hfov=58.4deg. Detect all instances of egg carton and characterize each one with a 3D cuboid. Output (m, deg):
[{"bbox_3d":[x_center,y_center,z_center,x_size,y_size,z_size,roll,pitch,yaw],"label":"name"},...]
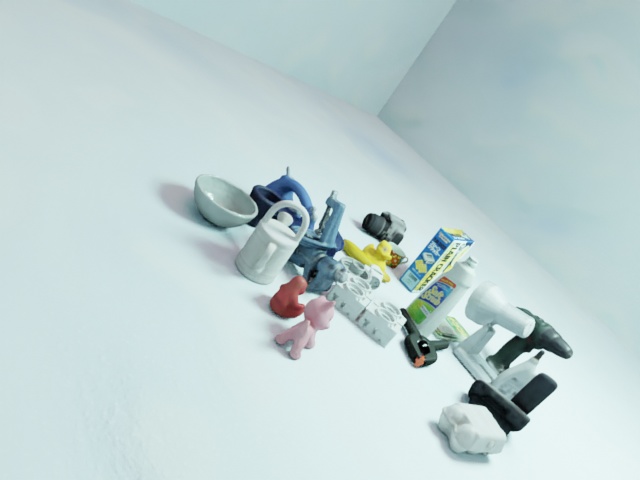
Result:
[{"bbox_3d":[0.322,0.403,1.210,0.151,0.069,0.107,19,27,-37],"label":"egg carton"}]

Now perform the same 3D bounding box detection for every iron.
[{"bbox_3d":[-0.068,-0.077,1.523,0.119,0.141,0.257,11,32,-47],"label":"iron"}]

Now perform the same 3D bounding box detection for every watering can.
[{"bbox_3d":[-0.099,-0.009,1.264,0.101,0.194,0.172,23,24,-28],"label":"watering can"}]

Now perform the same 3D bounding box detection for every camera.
[{"bbox_3d":[0.216,-0.054,1.953,0.137,0.100,0.143,27,23,-22],"label":"camera"}]

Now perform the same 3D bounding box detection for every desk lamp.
[{"bbox_3d":[0.460,0.246,1.543,0.118,0.213,0.202,11,32,-47],"label":"desk lamp"}]

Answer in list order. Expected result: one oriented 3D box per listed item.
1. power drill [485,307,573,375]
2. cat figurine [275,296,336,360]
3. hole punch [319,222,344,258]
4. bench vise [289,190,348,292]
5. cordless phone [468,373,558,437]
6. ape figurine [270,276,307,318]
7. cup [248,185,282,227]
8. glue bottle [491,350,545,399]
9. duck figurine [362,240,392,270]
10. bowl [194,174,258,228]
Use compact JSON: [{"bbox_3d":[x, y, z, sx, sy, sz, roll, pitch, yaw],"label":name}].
[{"bbox_3d":[0.569,0.304,1.594,0.076,0.208,0.229,22,25,-30],"label":"power drill"},{"bbox_3d":[-0.016,0.162,1.140,0.067,0.117,0.128,40,22,10],"label":"cat figurine"},{"bbox_3d":[0.025,-0.008,1.589,0.101,0.091,0.109,35,21,-2],"label":"hole punch"},{"bbox_3d":[0.018,0.004,1.377,0.207,0.219,0.122,42,22,16],"label":"bench vise"},{"bbox_3d":[0.447,0.355,1.337,0.147,0.185,0.094,38,22,7],"label":"cordless phone"},{"bbox_3d":[-0.059,0.115,1.207,0.076,0.092,0.077,15,29,-42],"label":"ape figurine"},{"bbox_3d":[-0.145,-0.071,1.460,0.092,0.095,0.117,9,33,-48],"label":"cup"},{"bbox_3d":[0.520,0.347,1.479,0.078,0.173,0.037,35,21,-1],"label":"glue bottle"},{"bbox_3d":[0.179,0.039,1.726,0.078,0.086,0.104,18,28,-38],"label":"duck figurine"},{"bbox_3d":[-0.236,-0.081,1.371,0.168,0.074,0.167,30,22,-13],"label":"bowl"}]
